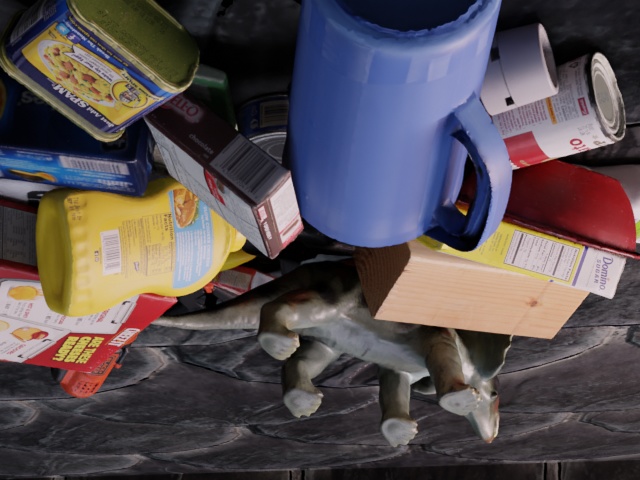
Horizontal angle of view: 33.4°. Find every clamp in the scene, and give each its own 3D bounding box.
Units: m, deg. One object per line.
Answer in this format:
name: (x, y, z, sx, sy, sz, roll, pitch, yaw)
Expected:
clamp: (-0.007, 0.001, 1.080, 0.165, 0.036, 0.209, -11, 161, 24)
clamp: (-0.122, 0.076, 1.282, 0.120, 0.039, 0.172, 3, 160, -13)

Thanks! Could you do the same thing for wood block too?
wood block: (0.149, 0.028, 1.044, 0.205, 0.090, 0.091, 9, 132, -24)

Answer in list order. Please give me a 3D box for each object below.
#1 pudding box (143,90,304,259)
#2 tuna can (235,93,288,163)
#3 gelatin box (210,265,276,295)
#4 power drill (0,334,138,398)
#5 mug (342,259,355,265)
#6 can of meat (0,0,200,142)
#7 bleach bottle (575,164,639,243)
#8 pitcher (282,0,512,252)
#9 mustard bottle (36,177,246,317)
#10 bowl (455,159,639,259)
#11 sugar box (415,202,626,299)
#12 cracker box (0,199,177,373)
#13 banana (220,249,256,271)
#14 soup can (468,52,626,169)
pudding box: (-0.067, -0.047, 0.747, 0.114, 0.039, 0.090, 41, 166, 20)
tuna can: (-0.026, -0.083, 0.850, 0.086, 0.034, 0.086, 0, 160, 0)
gelatin box: (-0.074, 0.052, 1.194, 0.073, 0.030, 0.089, 13, 171, 39)
power drill: (-0.270, 0.082, 1.051, 0.187, 0.057, 0.185, 13, 127, -31)
mug: (0.054, 0.074, 1.220, 0.093, 0.081, 0.117, -8, 159, 20)
can of meat: (-0.139, -0.120, 0.679, 0.102, 0.057, 0.084, 38, 140, -29)
bleach bottle: (0.305, -0.033, 0.961, 0.250, 0.068, 0.103, 7, 155, -12)
pitcher: (0.050, -0.093, 0.674, 0.149, 0.145, 0.243, 3, 157, -1)
mustard bottle: (-0.129, -0.001, 0.852, 0.191, 0.096, 0.058, -10, -169, -41)
bowl: (0.187, -0.035, 0.857, 0.162, 0.055, 0.162, 17, -174, -2)
sugar box: (0.169, 0.002, 0.943, 0.176, 0.048, 0.093, 12, -171, -18)
cracker box: (-0.254, 0.038, 0.896, 0.213, 0.072, 0.164, 14, 144, -35)
banana: (-0.163, 0.043, 1.127, 0.198, 0.037, 0.069, -31, 147, 8)
soup can: (0.162, -0.092, 0.779, 0.102, 0.068, 0.068, -14, 156, 32)
